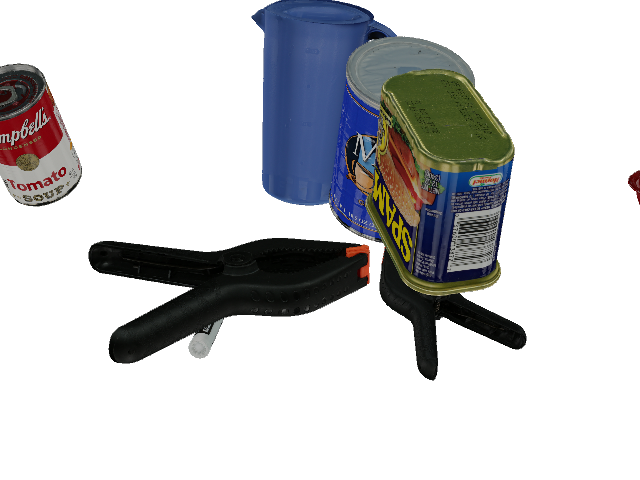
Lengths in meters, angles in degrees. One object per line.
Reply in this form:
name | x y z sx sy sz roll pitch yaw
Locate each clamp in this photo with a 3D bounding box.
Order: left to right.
clamp | -0.068 0.026 0.784 0.209 0.036 0.165 -10 26 -20
clamp | 0.121 0.063 1.054 0.120 0.039 0.171 -4 44 -25

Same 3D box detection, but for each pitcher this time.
pitcher | -0.001 -0.170 1.320 0.144 0.243 0.149 -9 28 -29

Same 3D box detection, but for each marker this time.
marker | -0.100 0.073 1.003 0.020 0.020 0.121 0 23 8

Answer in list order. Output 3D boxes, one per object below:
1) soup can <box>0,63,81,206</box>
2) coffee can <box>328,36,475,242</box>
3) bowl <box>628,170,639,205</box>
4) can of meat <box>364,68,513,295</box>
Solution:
soup can | -0.246 -0.086 0.891 0.068 0.068 0.102 0 -42 11
coffee can | 0.064 -0.082 0.887 0.102 0.140 0.103 4 44 -4
bowl | 0.374 -0.028 1.017 0.162 0.055 0.162 0 19 0
can of meat | 0.064 -0.035 0.586 0.057 0.084 0.102 -7 39 -13
